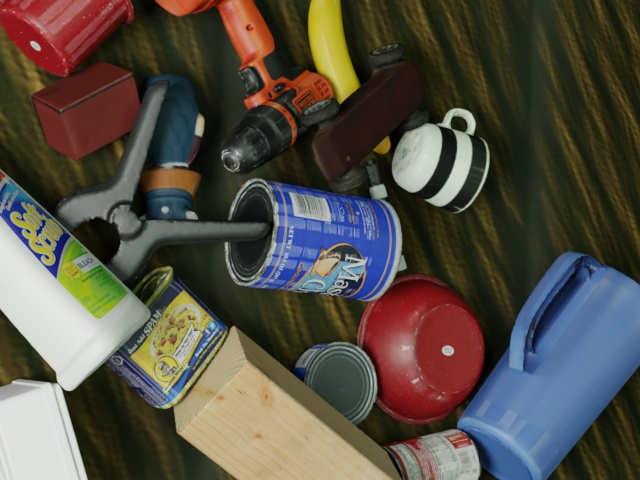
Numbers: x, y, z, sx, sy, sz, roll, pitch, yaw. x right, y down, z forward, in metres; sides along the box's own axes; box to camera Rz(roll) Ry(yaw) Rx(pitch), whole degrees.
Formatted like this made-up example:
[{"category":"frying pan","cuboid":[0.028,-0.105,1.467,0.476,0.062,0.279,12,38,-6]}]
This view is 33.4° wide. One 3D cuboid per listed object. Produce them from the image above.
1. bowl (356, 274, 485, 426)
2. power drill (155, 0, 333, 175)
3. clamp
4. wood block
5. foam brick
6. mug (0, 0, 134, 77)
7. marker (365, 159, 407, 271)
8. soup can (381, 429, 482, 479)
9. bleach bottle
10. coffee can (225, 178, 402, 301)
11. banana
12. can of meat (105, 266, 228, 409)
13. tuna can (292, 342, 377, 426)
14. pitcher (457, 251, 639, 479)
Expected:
[{"category":"bowl","cuboid":[0.119,0.114,1.118,0.161,0.055,0.162,4,83,-30]},{"category":"power drill","cuboid":[-0.076,-0.167,1.003,0.187,0.057,0.184,60,35,-13]},{"category":"clamp","cuboid":[-0.169,-0.029,0.928,0.210,0.036,0.164,-29,95,-6]},{"category":"wood block","cuboid":[-0.028,0.187,0.979,0.206,0.091,0.090,42,95,-19]},{"category":"foam brick","cuboid":[-0.203,-0.115,0.939,0.078,0.053,0.051,-34,132,-29]},{"category":"mug","cuboid":[-0.232,-0.204,0.927,0.117,0.093,0.081,37,70,4]},{"category":"marker","cuboid":[0.068,-0.026,1.123,0.020,0.020,0.121,-16,93,-32]},{"category":"soup can","cuboid":[0.105,0.234,1.088,0.102,0.069,0.068,-6,88,-32]},{"category":"bleach bottle","cuboid":[-0.252,0.000,0.852,0.251,0.068,0.102,46,21,-2]},{"category":"coffee can","cuboid":[-0.007,0.001,1.025,0.140,0.103,0.103,9,80,-30]},{"category":"banana","cuboid":[0.026,-0.182,1.105,0.069,0.037,0.198,-15,92,-32]},{"category":"can of meat","cuboid":[-0.143,0.089,0.960,0.084,0.058,0.102,47,64,-20]},{"category":"tuna can","cuboid":[0.013,0.145,1.061,0.086,0.034,0.086,4,82,-31]},{"category":"pitcher","cuboid":[0.253,0.139,1.155,0.149,0.145,0.242,40,66,8]}]
